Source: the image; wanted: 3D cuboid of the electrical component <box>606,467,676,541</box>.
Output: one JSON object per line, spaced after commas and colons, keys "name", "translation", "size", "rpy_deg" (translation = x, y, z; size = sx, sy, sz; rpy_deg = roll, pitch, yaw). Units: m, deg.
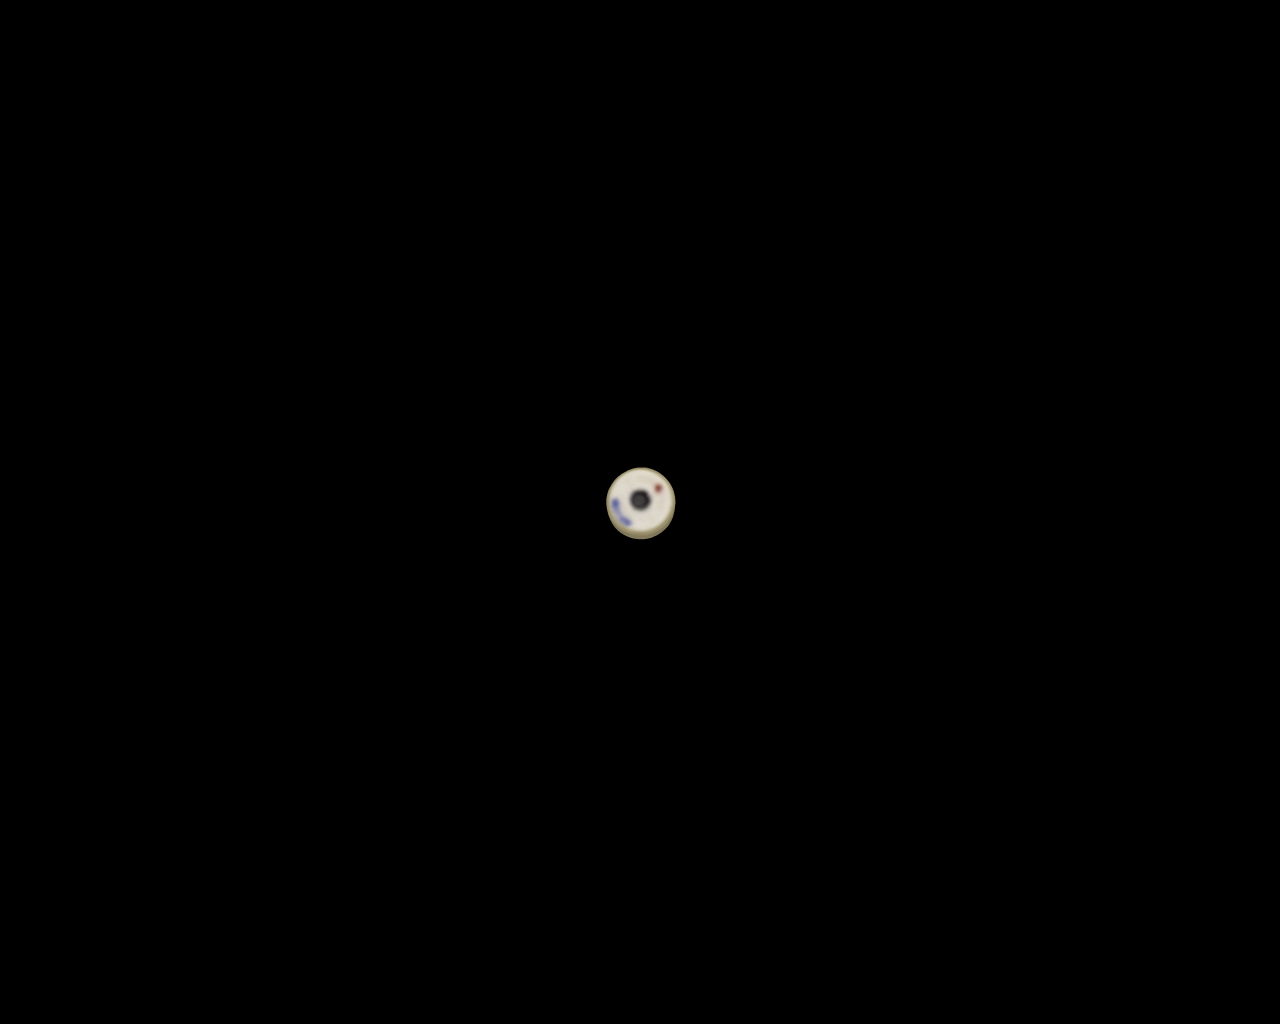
{"name": "electrical component", "translation": [0.001, -0.003, 0.650], "size": [0.040, 0.040, 0.078], "rpy_deg": [0, -7, 0]}
